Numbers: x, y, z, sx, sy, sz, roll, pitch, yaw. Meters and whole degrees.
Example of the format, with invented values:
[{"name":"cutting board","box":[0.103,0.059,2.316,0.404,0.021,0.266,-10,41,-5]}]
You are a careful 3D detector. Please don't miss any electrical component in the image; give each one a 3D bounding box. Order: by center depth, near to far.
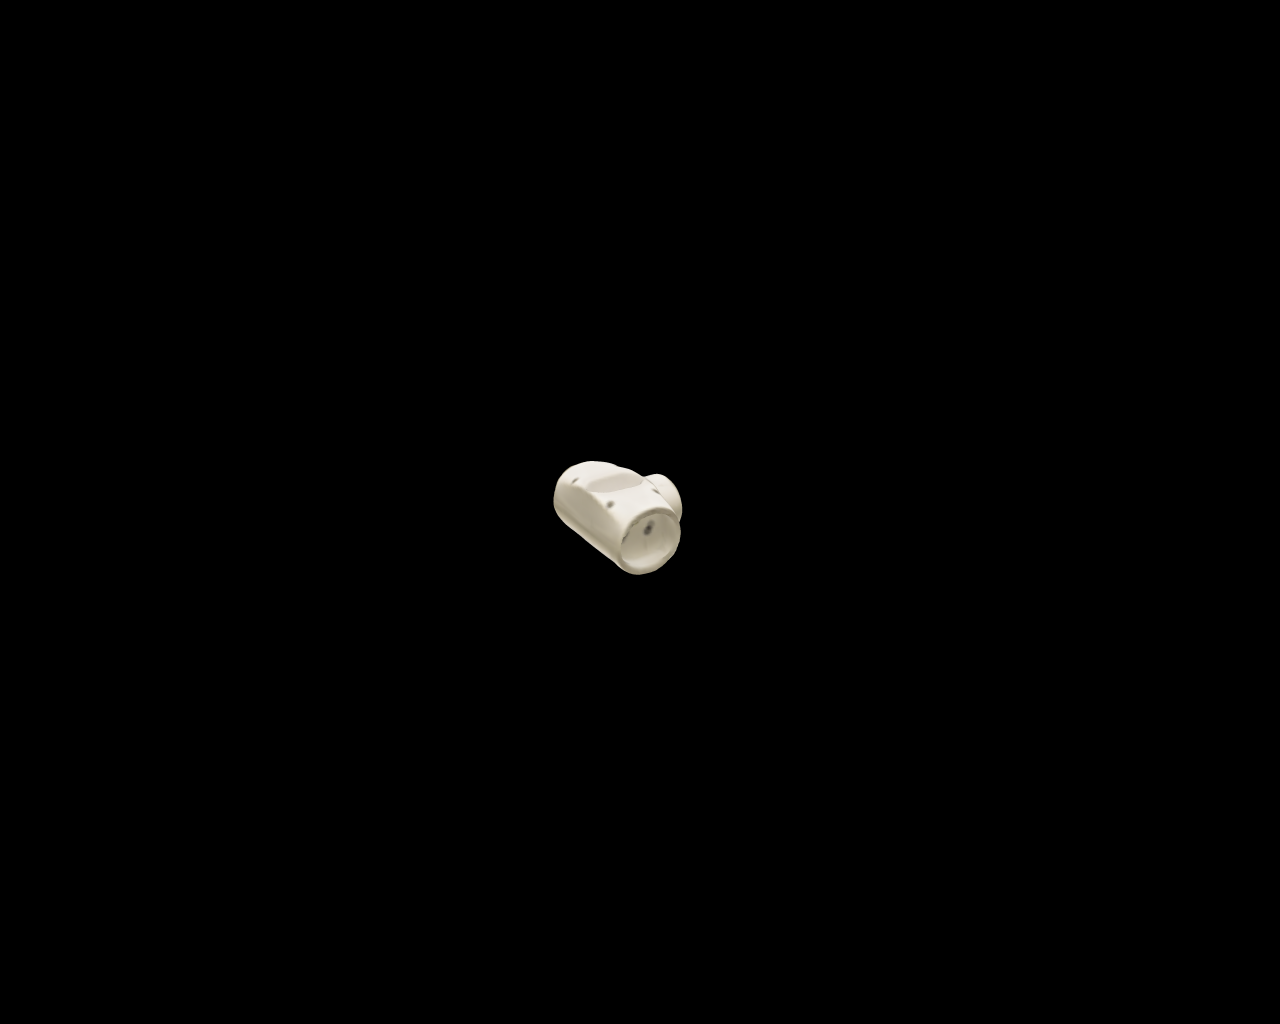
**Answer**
[{"name":"electrical component","box":[0.001,-0.003,0.650,0.079,0.043,0.077,-16,31,-28]}]
